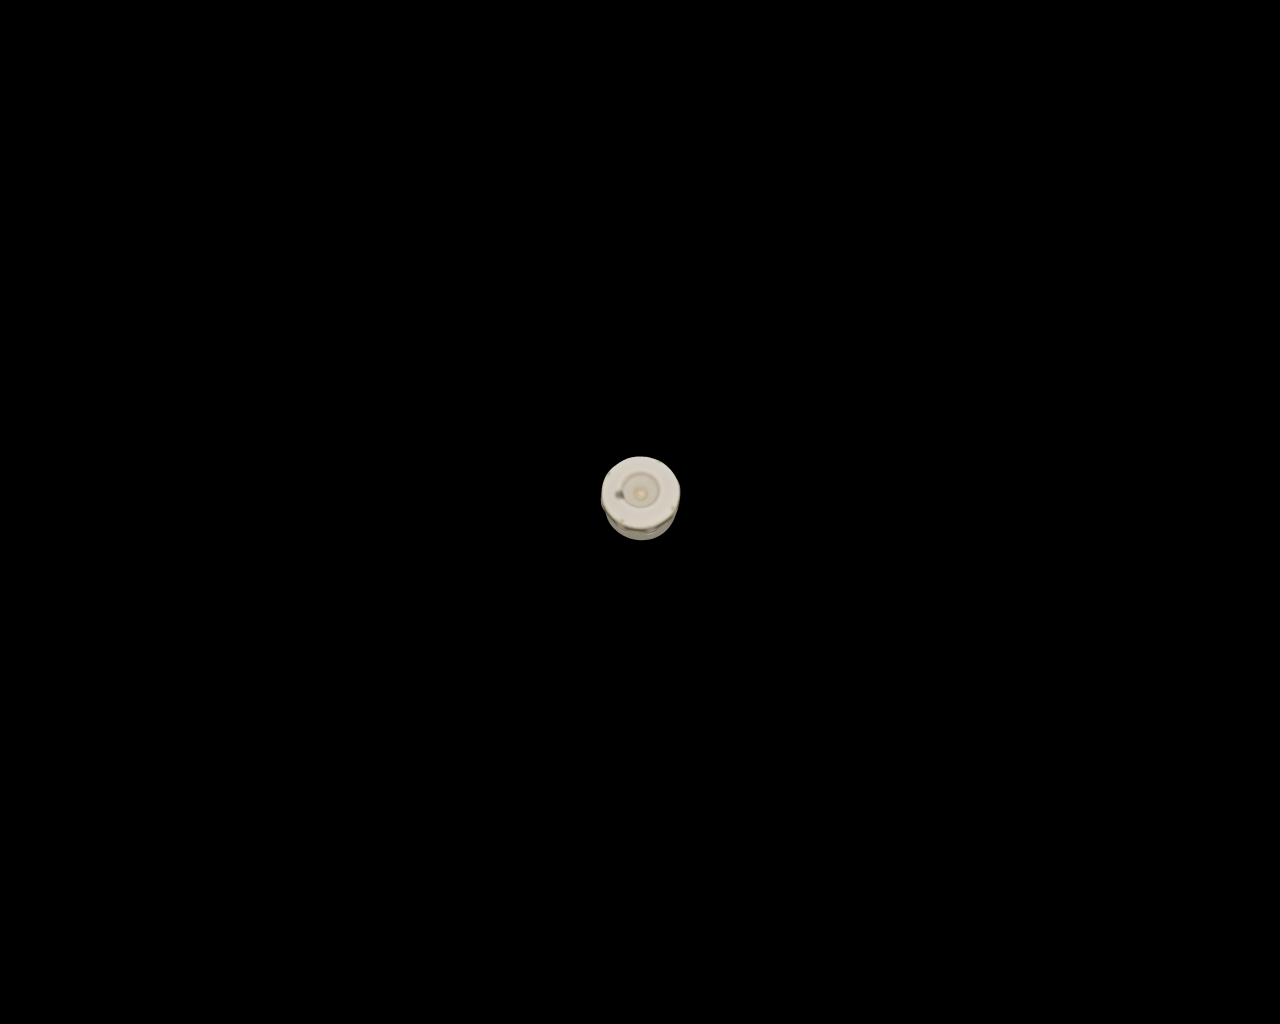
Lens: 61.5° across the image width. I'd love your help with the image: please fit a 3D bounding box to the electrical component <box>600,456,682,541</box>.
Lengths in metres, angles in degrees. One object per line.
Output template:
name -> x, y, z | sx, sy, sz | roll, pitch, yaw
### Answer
electrical component -> 0.001, -0.003, 0.650 | 0.048, 0.048, 0.062 | 0, -21, 0
